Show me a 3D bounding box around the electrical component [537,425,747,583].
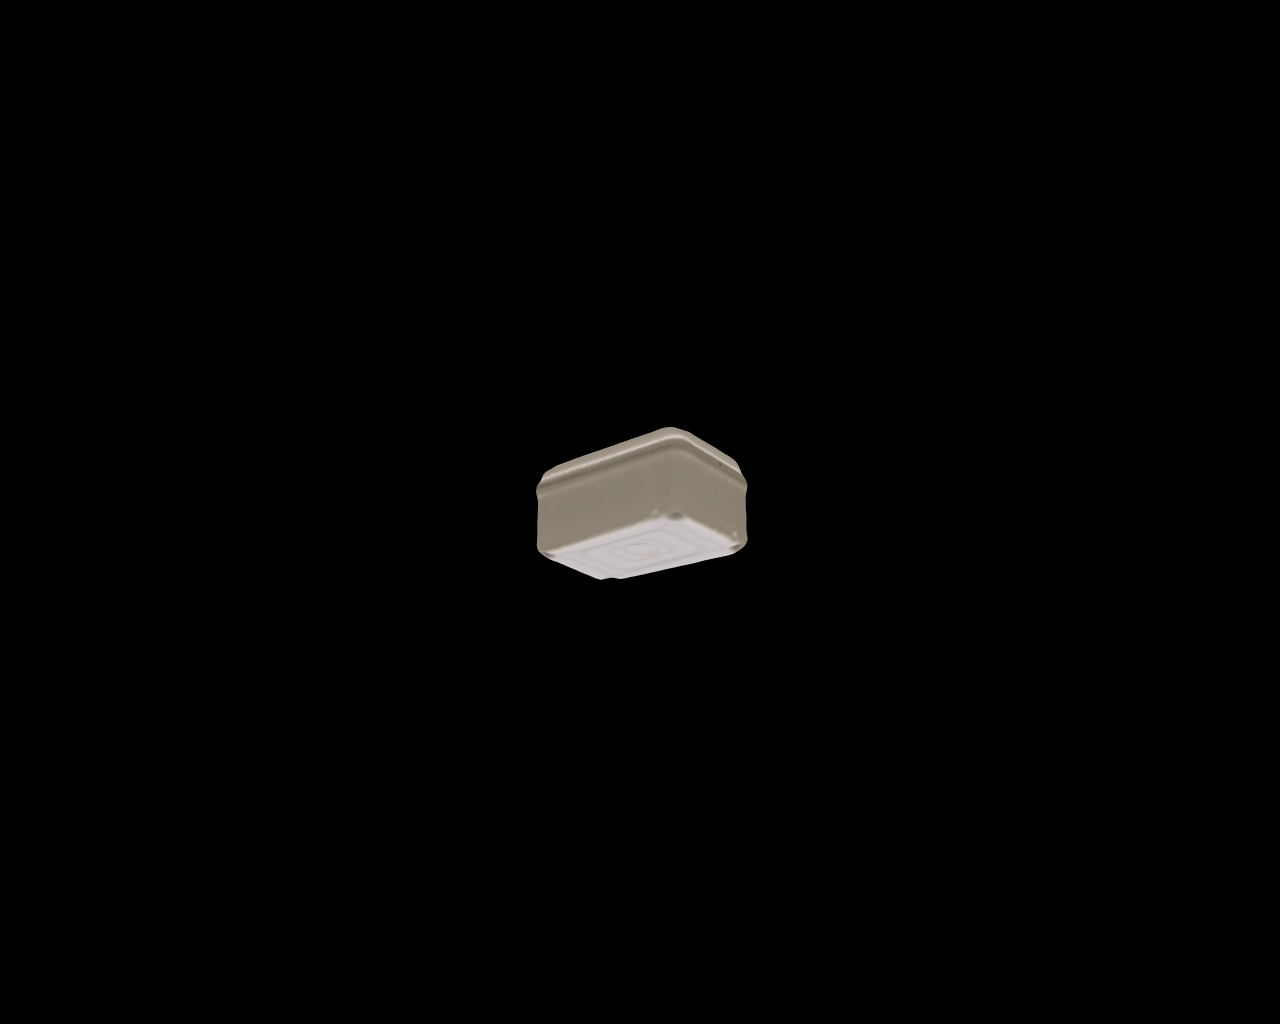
[{"bbox_3d":[0.001,-0.003,0.650,0.113,0.057,0.078,-16,-27,34],"label":"electrical component"}]
